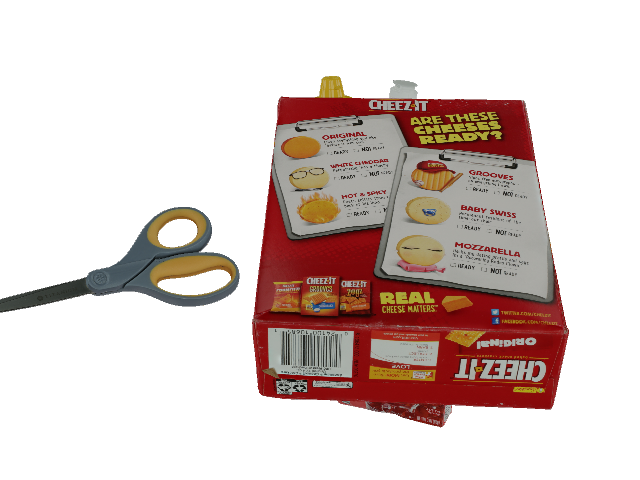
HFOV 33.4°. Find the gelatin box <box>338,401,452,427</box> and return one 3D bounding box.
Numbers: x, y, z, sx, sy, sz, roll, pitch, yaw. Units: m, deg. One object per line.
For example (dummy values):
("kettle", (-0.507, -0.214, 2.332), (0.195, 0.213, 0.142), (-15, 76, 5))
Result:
("gelatin box", (0.058, 0.097, 0.821), (0.089, 0.073, 0.030), (11, 23, 20))

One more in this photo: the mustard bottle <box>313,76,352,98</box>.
("mustard bottle", (0.014, -0.065, 1.050), (0.096, 0.192, 0.058), (-16, 22, -36))

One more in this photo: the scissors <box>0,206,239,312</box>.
("scissors", (-0.164, 0.016, 0.829), (0.201, 0.096, 0.016), (0, -33, -11))

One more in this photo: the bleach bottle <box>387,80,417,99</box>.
("bleach bottle", (0.081, -0.058, 1.239), (0.068, 0.251, 0.103), (-1, 22, -22))

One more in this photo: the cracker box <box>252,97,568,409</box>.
("cracker box", (0.050, 0.000, 0.641), (0.164, 0.072, 0.213), (1, 40, 2))
